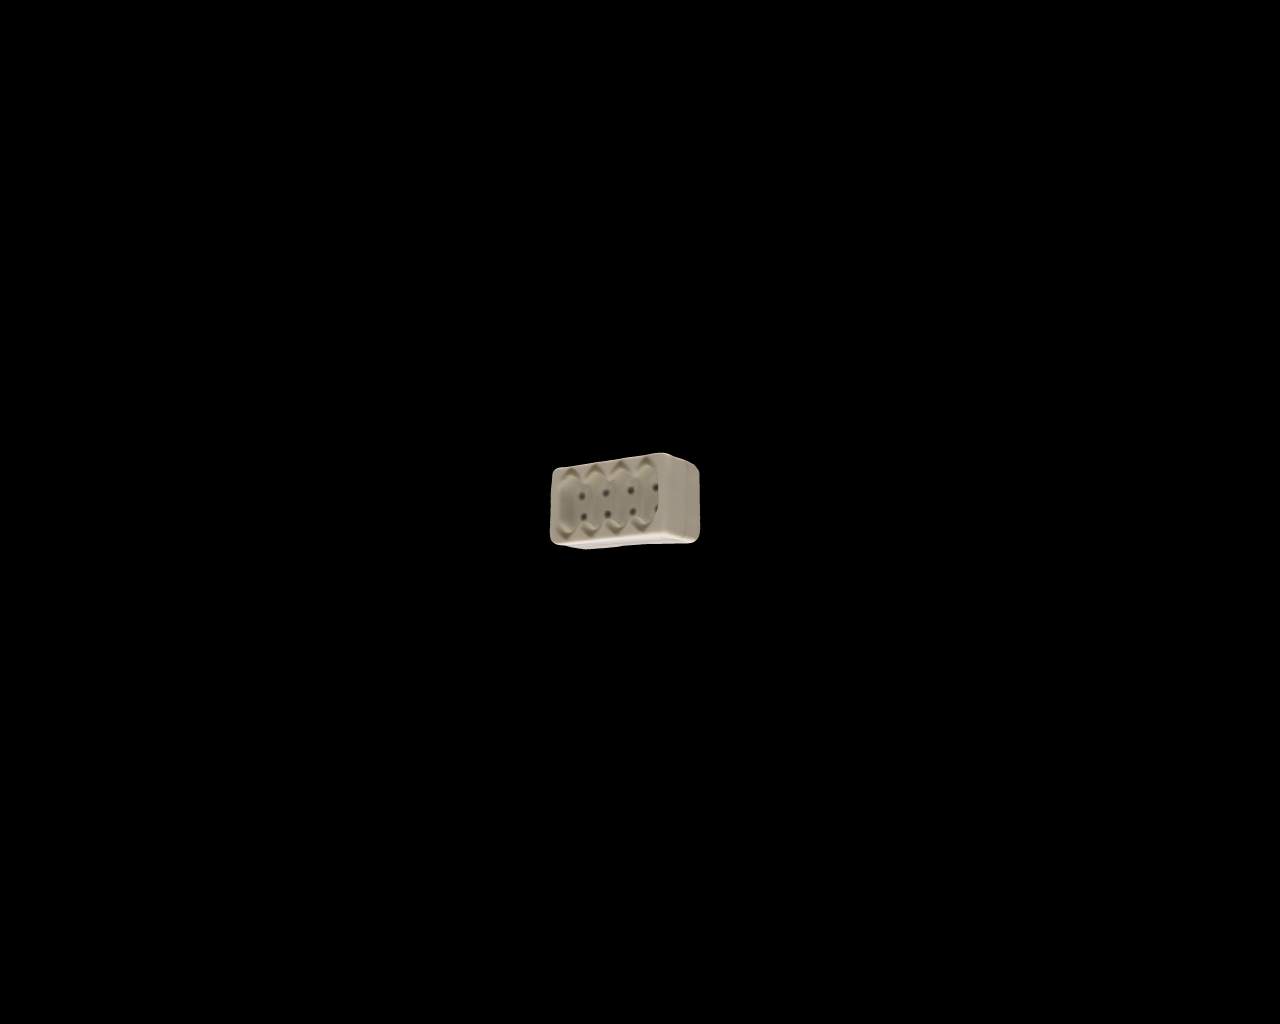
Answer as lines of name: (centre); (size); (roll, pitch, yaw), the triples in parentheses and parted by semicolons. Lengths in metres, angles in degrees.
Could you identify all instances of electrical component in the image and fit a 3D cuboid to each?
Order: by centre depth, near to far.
electrical component: (0.001, -0.003, 0.650); (0.083, 0.047, 0.076); (-5, -10, 32)
